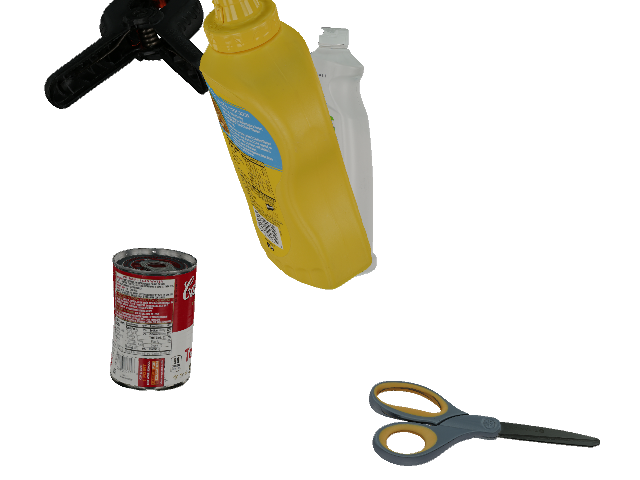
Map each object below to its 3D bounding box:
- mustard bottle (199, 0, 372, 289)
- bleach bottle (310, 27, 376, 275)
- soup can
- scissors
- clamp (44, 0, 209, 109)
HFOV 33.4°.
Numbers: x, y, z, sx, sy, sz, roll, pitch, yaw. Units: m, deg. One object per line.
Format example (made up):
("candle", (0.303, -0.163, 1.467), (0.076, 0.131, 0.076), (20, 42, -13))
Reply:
("mustard bottle", (-0.026, -0.066, 0.620), (0.058, 0.191, 0.096), (-31, 40, -15))
("bleach bottle", (0.015, -0.094, 1.118), (0.103, 0.251, 0.067), (12, 16, 34))
("soup can", (-0.137, 0.064, 0.872), (0.068, 0.102, 0.068), (4, 15, -1))
("scissors", (0.132, 0.173, 0.917), (0.202, 0.016, 0.096), (17, 42, 15))
("clamp", (-0.120, -0.150, 0.789), (0.120, 0.039, 0.171), (5, 42, 10))
